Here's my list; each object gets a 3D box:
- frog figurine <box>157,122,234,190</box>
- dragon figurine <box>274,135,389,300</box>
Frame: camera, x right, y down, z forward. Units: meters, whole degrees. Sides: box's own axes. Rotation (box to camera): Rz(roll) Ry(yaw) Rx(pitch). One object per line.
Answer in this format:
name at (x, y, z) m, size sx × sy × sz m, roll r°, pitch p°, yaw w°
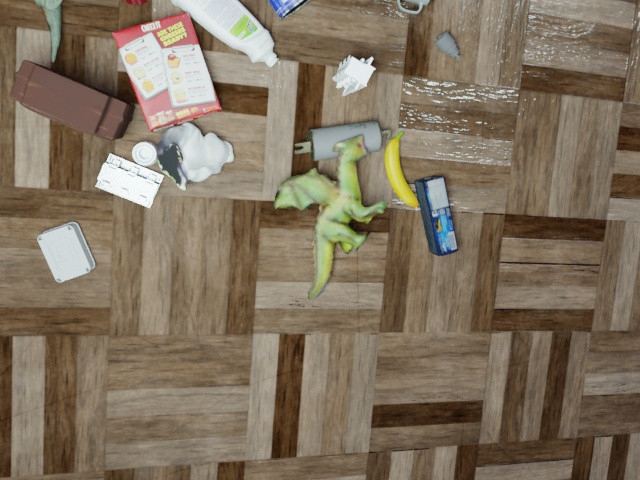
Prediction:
frog figurine at (-0.277, -0.198, 1.151) m, size 0.123 × 0.135 × 0.162 m, roll 7°, pitch 33°, yaw 38°
dragon figurine at (0.004, -0.061, 1.222) m, size 0.242 × 0.407 × 0.124 m, roll 33°, pitch 13°, yaw -10°
